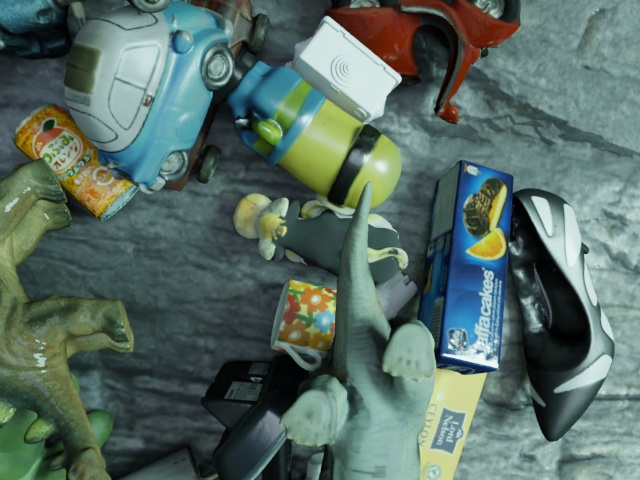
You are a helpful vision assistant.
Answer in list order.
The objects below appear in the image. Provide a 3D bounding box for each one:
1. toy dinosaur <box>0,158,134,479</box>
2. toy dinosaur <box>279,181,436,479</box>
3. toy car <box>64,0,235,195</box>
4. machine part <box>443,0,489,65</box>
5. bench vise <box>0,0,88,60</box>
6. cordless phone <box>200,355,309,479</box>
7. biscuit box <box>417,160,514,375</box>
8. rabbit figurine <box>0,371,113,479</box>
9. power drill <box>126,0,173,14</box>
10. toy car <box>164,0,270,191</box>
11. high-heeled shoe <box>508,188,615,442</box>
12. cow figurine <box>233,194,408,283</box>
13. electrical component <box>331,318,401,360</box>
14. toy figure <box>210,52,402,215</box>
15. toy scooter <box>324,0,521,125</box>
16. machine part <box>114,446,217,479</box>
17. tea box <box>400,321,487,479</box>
[{"bbox_3d":[-0.299,0.009,0.432,0.198,0.105,0.472,-27,67,-28],"label":"toy dinosaur"},{"bbox_3d":[0.035,0.172,0.440,0.131,0.192,0.404,9,82,2],"label":"toy dinosaur"},{"bbox_3d":[-0.148,-0.125,0.429,0.109,0.103,0.161,27,95,34],"label":"toy car"},{"bbox_3d":[0.136,-0.249,0.552,0.084,0.039,0.138,-35,97,-10],"label":"machine part"},{"bbox_3d":[-0.304,-0.178,0.400,0.224,0.240,0.128,1,98,7],"label":"bench vise"},{"bbox_3d":[-0.051,0.212,0.503,0.089,0.146,0.184,-3,95,1],"label":"cordless phone"},{"bbox_3d":[0.142,0.026,0.525,0.063,0.059,0.202,15,69,-9],"label":"biscuit box"},{"bbox_3d":[-0.280,0.188,0.501,0.159,0.121,0.170,1,113,-14],"label":"rabbit figurine"},{"bbox_3d":[-0.087,-0.265,0.453,0.207,0.085,0.232,-23,54,-15],"label":"power drill"},{"bbox_3d":[-0.118,-0.147,0.515,0.089,0.053,0.202,22,90,-12],"label":"toy car"},{"bbox_3d":[0.228,0.073,0.553,0.145,0.086,0.248,23,72,-31],"label":"high-heeled shoe"},{"bbox_3d":[-0.003,0.000,0.520,0.167,0.098,0.068,13,99,-9],"label":"cow figurine"},{"bbox_3d":[0.040,0.132,0.538,0.048,0.075,0.119,19,105,-9],"label":"electrical component"},{"bbox_3d":[-0.010,-0.092,0.479,0.180,0.089,0.082,39,76,-12],"label":"toy figure"},{"bbox_3d":[0.094,-0.182,0.522,0.184,0.075,0.135,8,121,14],"label":"toy scooter"},{"bbox_3d":[-0.191,0.266,0.505,0.243,0.079,0.079,-20,97,-17],"label":"machine part"},{"bbox_3d":[0.099,0.180,0.563,0.098,0.068,0.169,16,91,-8],"label":"tea box"}]
